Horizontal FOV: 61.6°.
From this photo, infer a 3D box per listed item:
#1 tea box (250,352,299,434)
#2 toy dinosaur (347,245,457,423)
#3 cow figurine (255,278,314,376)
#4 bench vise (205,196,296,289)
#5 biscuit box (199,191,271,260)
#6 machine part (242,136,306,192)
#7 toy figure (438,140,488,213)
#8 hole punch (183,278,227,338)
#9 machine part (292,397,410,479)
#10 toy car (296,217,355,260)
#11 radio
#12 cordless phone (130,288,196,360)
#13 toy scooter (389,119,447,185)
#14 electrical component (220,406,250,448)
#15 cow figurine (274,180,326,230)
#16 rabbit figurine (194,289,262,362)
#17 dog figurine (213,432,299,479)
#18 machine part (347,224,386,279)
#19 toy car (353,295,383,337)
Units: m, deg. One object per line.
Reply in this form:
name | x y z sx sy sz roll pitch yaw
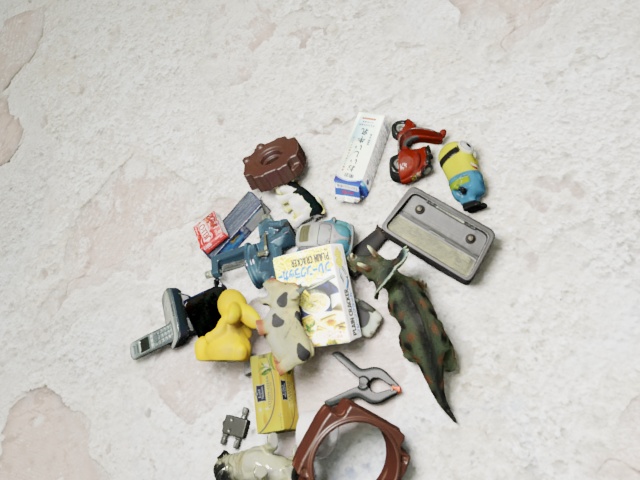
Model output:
tea box | -0.101 0.345 1.211 0.068 0.098 0.169 -14 68 15
toy dinosaur | 0.199 0.173 1.119 0.131 0.192 0.405 -31 63 8
cow figurine | -0.072 0.174 1.148 0.127 0.085 0.194 -23 93 -10
bench vise | -0.176 0.035 1.342 0.241 0.128 0.224 -17 63 8
biscuit box | -0.224 -0.030 1.411 0.202 0.059 0.063 -47 63 -3
machine part | -0.121 -0.202 1.406 0.179 0.056 0.179 -17 39 15
toy figure | 0.332 -0.150 1.255 0.089 0.082 0.180 -12 70 13
hole punch | -0.270 0.177 1.327 0.116 0.092 0.142 -25 92 -20
machine part | 0.062 0.439 1.076 0.201 0.087 0.201 31 80 -6
toy car | -0.003 -0.004 1.288 0.162 0.102 0.109 -2 69 36
radio | 0.268 -0.012 1.211 0.230 0.073 0.131 33 83 15
cordless phone | -0.412 0.218 1.374 0.184 0.088 0.147 -26 65 13
toy scooter | 0.241 -0.221 1.316 0.135 0.075 0.184 -2 66 19
electrical component | -0.198 0.433 1.252 0.063 0.021 0.094 9 75 22
cow figurine | -0.058 -0.109 1.378 0.098 0.068 0.167 -33 64 4
rabbit figurine | -0.208 0.192 1.232 0.162 0.122 0.173 -33 49 56
dog figurine | -0.126 0.514 1.174 0.172 0.121 0.190 48 131 -7
machine part | 0.106 0.025 1.292 0.139 0.039 0.084 -49 55 -1
toy car | 0.051 0.153 1.253 0.202 0.056 0.073 30 89 27
